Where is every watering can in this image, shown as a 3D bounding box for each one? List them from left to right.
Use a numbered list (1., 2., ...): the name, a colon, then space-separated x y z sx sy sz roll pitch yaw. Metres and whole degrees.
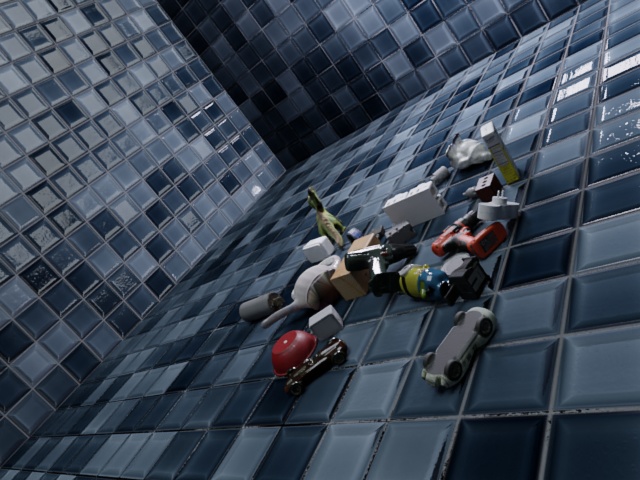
1. watering can: -0.041 0.181 1.697 0.351 0.103 0.224 -46 17 -15

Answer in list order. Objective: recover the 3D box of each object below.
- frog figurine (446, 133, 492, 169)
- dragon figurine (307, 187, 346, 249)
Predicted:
1. frog figurine: 0.548 -0.307 1.857 0.160 0.120 0.140 22 44 30
2. dragon figurine: 0.007 -0.108 2.146 0.122 0.240 0.414 -33 14 -1
